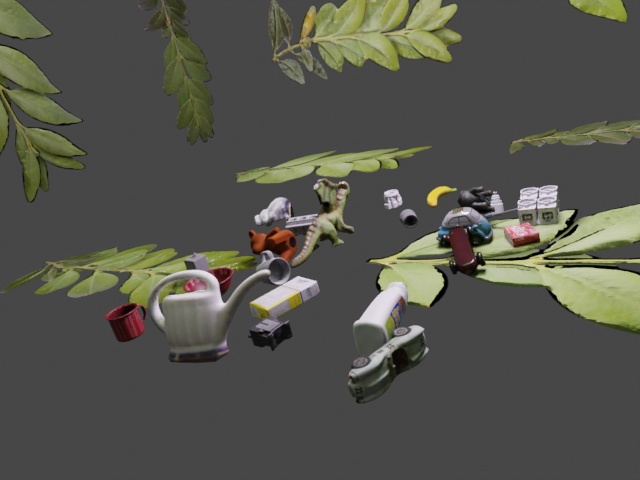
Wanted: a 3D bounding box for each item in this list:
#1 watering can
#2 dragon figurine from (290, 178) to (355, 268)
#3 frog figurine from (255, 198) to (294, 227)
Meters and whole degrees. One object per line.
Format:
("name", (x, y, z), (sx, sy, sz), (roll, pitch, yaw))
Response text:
("watering can", (-0.264, 0.180, 1.227), (0.346, 0.224, 0.104), (-8, 0, 22))
("dragon figurine", (0.005, -0.088, 1.756), (0.122, 0.239, 0.417), (1, 22, 31))
("frog figurine", (-0.197, -0.117, 2.171), (0.159, 0.120, 0.141), (-1, 39, 6))
